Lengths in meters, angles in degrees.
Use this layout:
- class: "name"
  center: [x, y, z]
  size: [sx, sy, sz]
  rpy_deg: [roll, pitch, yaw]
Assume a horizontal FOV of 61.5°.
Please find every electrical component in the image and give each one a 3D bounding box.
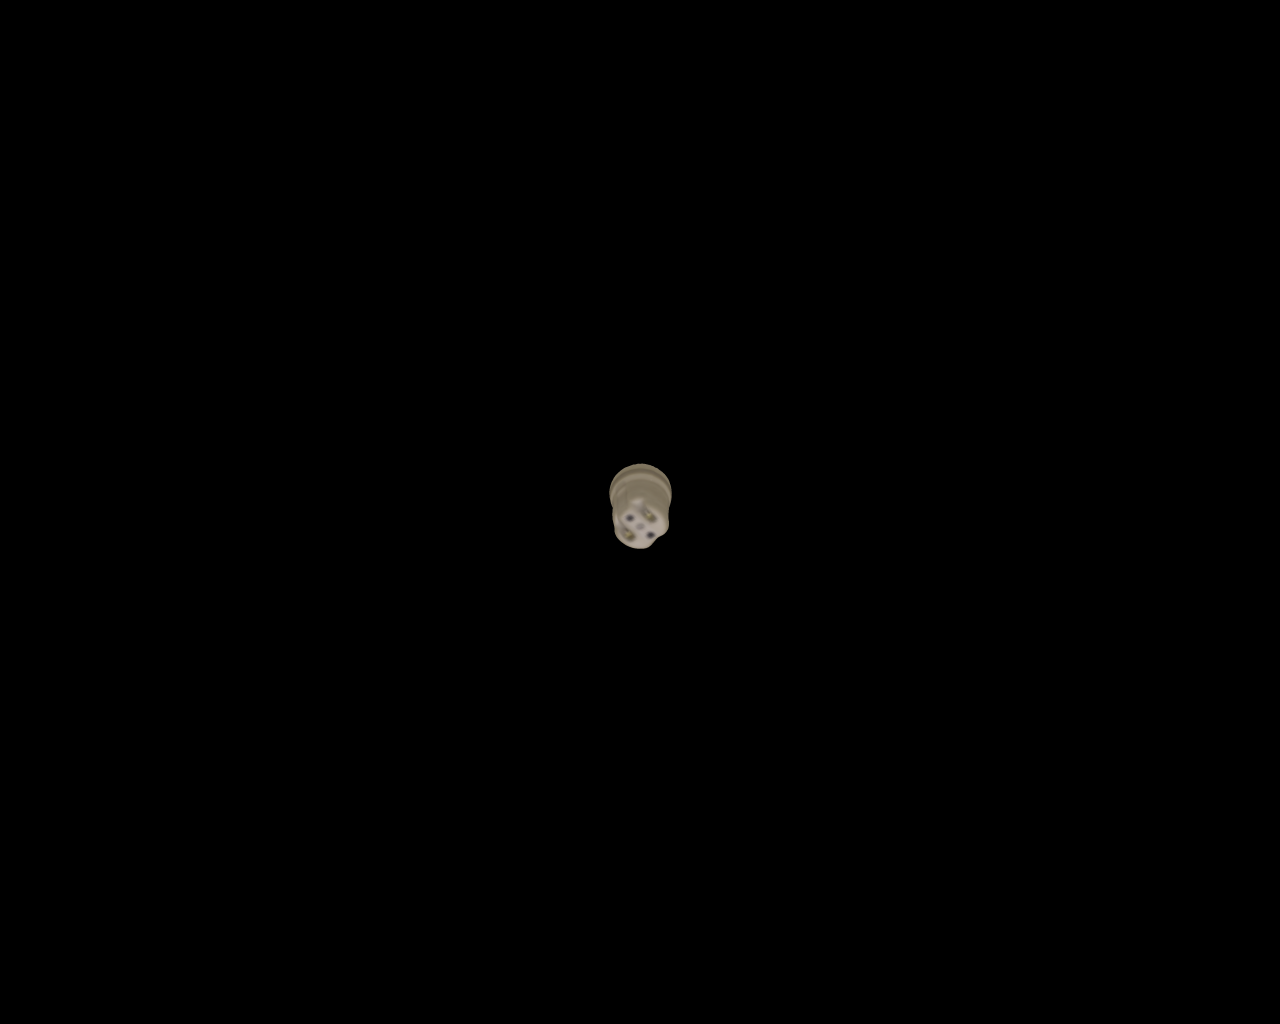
- class: "electrical component"
  center: [0.001, -0.003, 0.650]
  size: [0.040, 0.040, 0.046]
  rpy_deg: [0, 32, 0]
